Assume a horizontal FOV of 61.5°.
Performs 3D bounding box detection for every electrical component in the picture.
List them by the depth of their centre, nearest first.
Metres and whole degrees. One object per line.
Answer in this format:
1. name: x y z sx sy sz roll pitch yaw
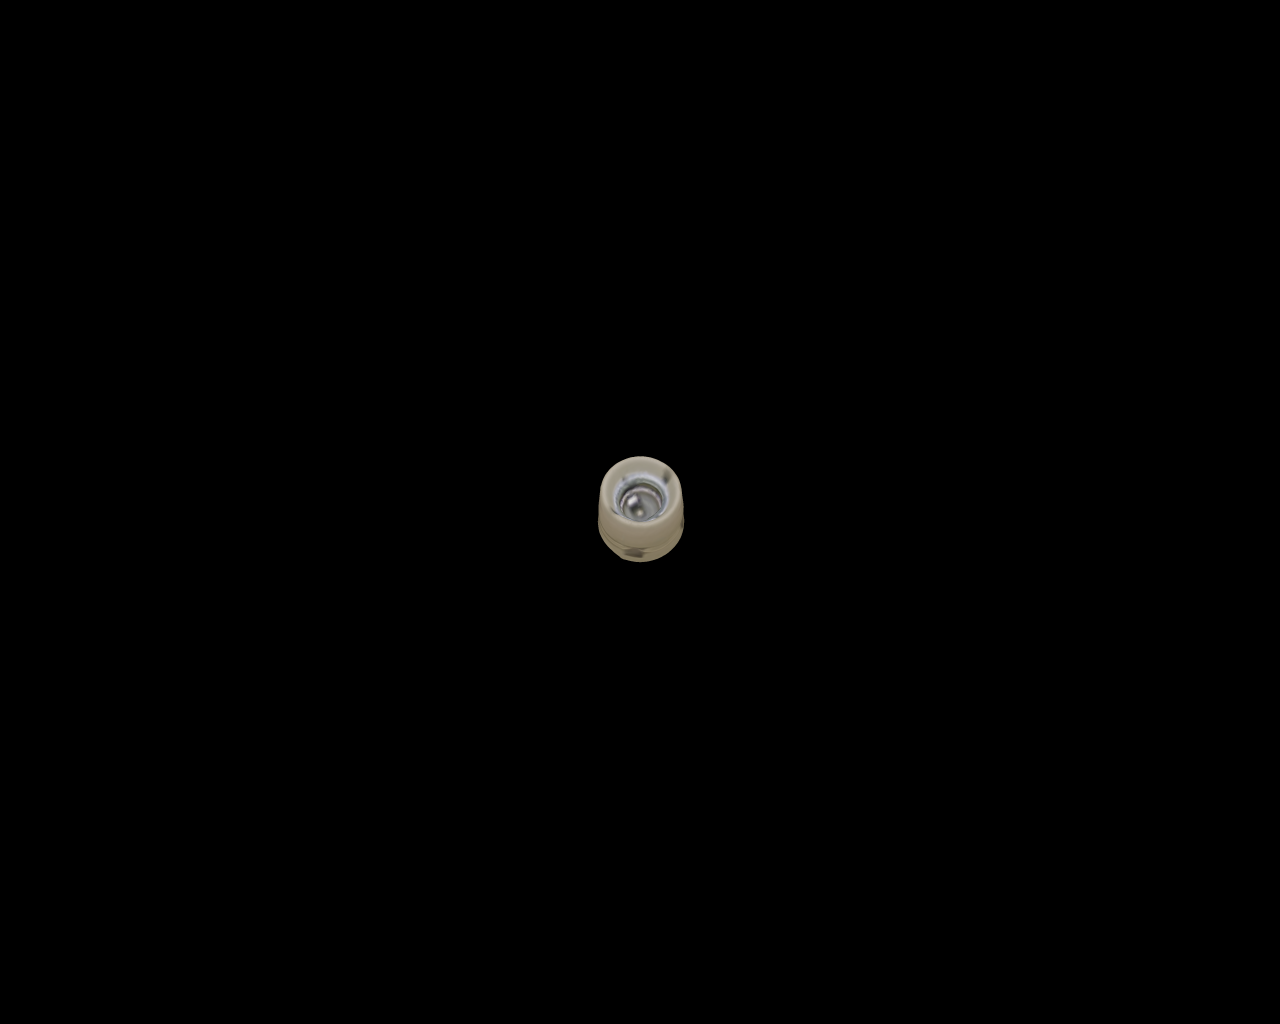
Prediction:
1. electrical component: 0.001 -0.003 0.650 0.055 0.055 0.047 0 -26 0
